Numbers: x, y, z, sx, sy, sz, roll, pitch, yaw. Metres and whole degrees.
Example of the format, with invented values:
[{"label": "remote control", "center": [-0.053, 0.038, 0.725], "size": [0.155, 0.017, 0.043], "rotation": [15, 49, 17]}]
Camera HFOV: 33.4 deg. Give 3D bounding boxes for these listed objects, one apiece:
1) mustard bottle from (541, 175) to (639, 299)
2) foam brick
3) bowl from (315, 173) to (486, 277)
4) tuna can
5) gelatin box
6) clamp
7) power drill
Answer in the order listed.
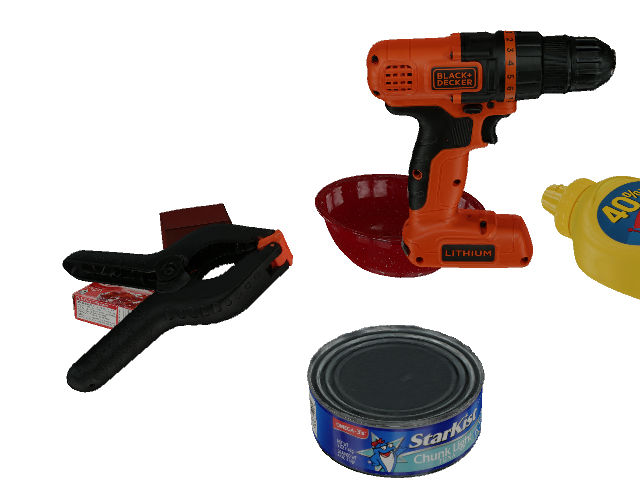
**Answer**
[{"label": "mustard bottle", "center": [0.217, 0.004, 0.661], "size": [0.096, 0.058, 0.192], "rotation": [-28, 37, -30]}, {"label": "foam brick", "center": [-0.141, -0.005, 1.221], "size": [0.078, 0.053, 0.051], "rotation": [-10, 28, -10]}, {"label": "bowl", "center": [0.074, -0.009, 1.009], "size": [0.162, 0.055, 0.162], "rotation": [3, 25, -2]}, {"label": "tuna can", "center": [0.037, 0.078, 0.524], "size": [0.086, 0.034, 0.086], "rotation": [-2, 27, 1]}, {"label": "gelatin box", "center": [-0.175, 0.057, 1.000], "size": [0.089, 0.030, 0.073], "rotation": [13, 23, 22]}, {"label": "clamp", "center": [-0.103, 0.040, 0.732], "size": [0.171, 0.120, 0.039], "rotation": [-14, -37, 13]}, {"label": "power drill", "center": [0.131, -0.071, 0.831], "size": [0.184, 0.188, 0.057], "rotation": [1, 26, 8]}]
